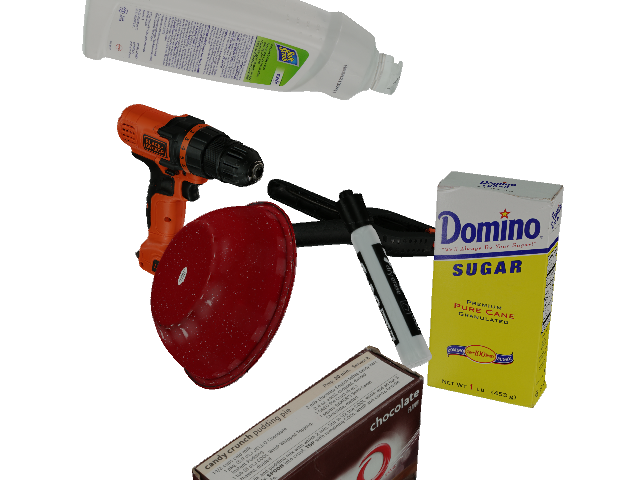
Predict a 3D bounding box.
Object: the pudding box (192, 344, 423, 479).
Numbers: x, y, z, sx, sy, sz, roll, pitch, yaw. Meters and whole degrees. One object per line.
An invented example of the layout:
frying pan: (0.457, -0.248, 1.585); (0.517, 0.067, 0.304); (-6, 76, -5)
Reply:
pudding box: (-0.003, 0.113, 0.483); (0.039, 0.090, 0.113); (29, 46, 33)

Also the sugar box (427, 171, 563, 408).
sugar box: (0.137, 0.039, 0.848); (0.093, 0.176, 0.048); (9, 23, 23)

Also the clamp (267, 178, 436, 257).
clamp: (0.038, -0.013, 1.206); (0.210, 0.036, 0.164); (14, 22, -5)

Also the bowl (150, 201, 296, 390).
bowl: (-0.089, 0.035, 0.857); (0.055, 0.162, 0.162); (23, -13, -33)

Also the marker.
marker: (0.038, 0.022, 0.671); (0.020, 0.121, 0.020); (-20, -17, -7)

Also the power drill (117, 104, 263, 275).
power drill: (-0.134, -0.038, 1.116); (0.185, 0.188, 0.057); (24, 36, 32)

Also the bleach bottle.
bleach bottle: (-0.060, -0.161, 0.859); (0.250, 0.068, 0.103); (15, -29, -8)
